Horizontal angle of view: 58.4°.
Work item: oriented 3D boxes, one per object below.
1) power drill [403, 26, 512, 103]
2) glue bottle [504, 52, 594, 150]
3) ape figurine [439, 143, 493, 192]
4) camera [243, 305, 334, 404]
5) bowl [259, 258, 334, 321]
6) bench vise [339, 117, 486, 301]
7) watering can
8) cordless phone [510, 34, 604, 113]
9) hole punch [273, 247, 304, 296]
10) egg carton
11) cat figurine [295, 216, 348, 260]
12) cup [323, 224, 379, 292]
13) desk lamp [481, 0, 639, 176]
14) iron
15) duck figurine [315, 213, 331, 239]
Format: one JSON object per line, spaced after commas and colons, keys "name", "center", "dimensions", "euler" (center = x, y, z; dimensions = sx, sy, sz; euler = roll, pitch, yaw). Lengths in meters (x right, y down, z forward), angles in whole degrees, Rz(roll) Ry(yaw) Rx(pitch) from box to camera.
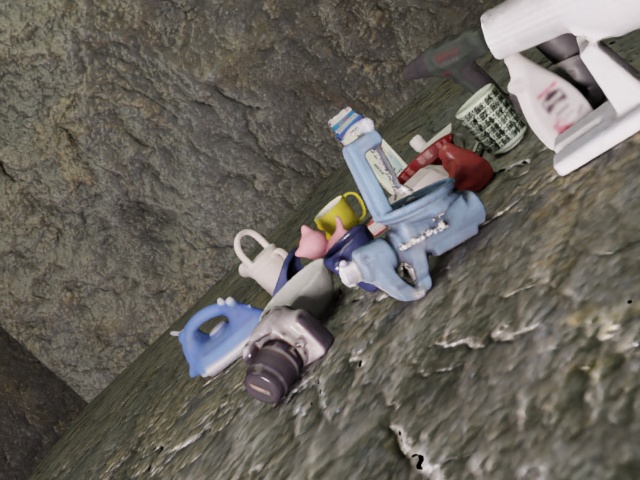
{"name": "power drill", "center": [0.309, -0.348, 1.243], "dimensions": [0.076, 0.208, 0.229], "euler": [-50, 11, -31]}
{"name": "glue bottle", "center": [0.294, -0.209, 0.779], "dimensions": [0.078, 0.173, 0.037], "euler": [-45, 9, -3]}
{"name": "ape figurine", "center": [0.229, -0.121, 0.928], "dimensions": [0.078, 0.092, 0.076], "euler": [-46, 9, -13]}
{"name": "camera", "center": [-0.073, 0.177, 0.874], "dimensions": [0.143, 0.101, 0.137], "euler": [-36, 12, 41]}
{"name": "bowl", "center": [-0.029, 0.115, 1.049], "dimensions": [0.167, 0.075, 0.167], "euler": [-43, 9, 9]}
{"name": "bench vise", "center": [0.092, -0.041, 0.750], "dimensions": [0.208, 0.220, 0.121], "euler": [-49, 10, -26]}
{"name": "watering can", "center": [-0.142, 0.059, 1.430], "dimensions": [0.172, 0.194, 0.101], "euler": [-40, 10, 26]}
{"name": "cordless phone", "center": [0.327, -0.264, 0.845], "dimensions": [0.094, 0.185, 0.147], "euler": [-48, 10, -25]}
{"name": "hole punch", "center": [-0.067, 0.086, 1.302], "dimensions": [0.101, 0.091, 0.109], "euler": [-39, 10, 30]}
{"name": "egg carton", "center": [0.175, -0.069, 1.005], "dimensions": [0.150, 0.069, 0.107], "euler": [-44, 9, 2]}
{"name": "cat figurine", "center": [0.011, 0.004, 1.242], "dimensions": [0.128, 0.118, 0.067], "euler": [-43, 9, 7]}
{"name": "cup", "center": [0.064, 0.042, 0.905], "dimensions": [0.091, 0.095, 0.118], "euler": [-39, 10, 28]}
{"name": "desk lamp", "center": [0.302, -0.220, 0.658], "dimensions": [0.203, 0.213, 0.118], "euler": [-38, 11, 35]}
{"name": "iron", "center": [-0.228, 0.203, 1.320], "dimensions": [0.258, 0.141, 0.119], "euler": [-40, 10, 24]}
{"name": "duck figurine", "center": [0.024, -0.035, 1.473], "dimensions": [0.077, 0.086, 0.104], "euler": [-44, 9, 0]}
